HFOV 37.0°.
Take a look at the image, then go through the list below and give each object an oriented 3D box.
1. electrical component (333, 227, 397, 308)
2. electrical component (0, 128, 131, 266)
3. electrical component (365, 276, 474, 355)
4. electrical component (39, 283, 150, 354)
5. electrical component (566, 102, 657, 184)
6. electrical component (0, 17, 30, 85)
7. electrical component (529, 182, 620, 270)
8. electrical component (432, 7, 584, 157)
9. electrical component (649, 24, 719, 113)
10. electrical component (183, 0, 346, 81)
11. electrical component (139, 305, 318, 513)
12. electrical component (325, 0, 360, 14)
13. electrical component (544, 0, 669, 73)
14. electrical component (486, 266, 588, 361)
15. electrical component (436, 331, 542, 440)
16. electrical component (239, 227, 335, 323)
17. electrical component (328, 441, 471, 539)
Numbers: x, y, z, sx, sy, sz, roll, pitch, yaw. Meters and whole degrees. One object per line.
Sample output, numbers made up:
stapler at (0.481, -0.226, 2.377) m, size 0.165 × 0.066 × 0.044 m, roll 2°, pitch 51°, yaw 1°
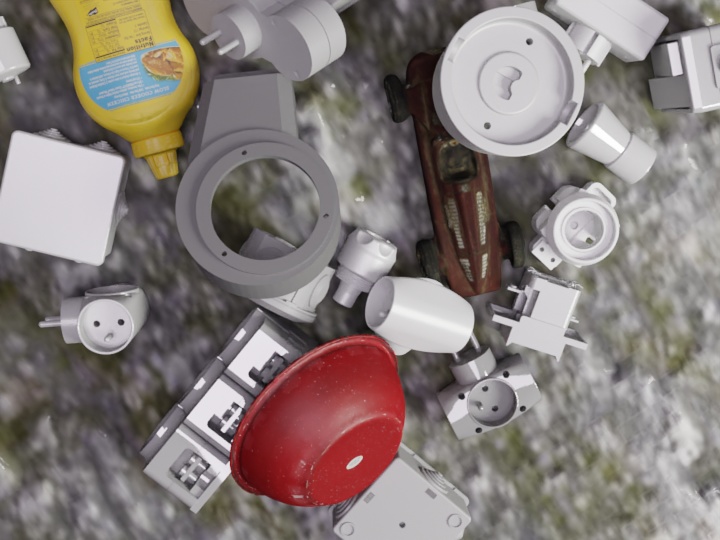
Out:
electrical component at (0.000, 0.000, 0.871) m, size 0.043 × 0.043 × 0.062 m, roll 28°, pitch 98°, yaw -6°
electrical component at (-0.234, -0.058, 0.852) m, size 0.100 × 0.048 × 0.099 m, roll 14°, pitch 98°, yaw -4°
electrical component at (0.038, 0.044, 0.870) m, size 0.077 × 0.079 × 0.044 m, roll 18°, pitch 53°, yaw -27°
electrical component at (-0.213, 0.038, 0.852) m, size 0.079 × 0.077 × 0.044 m, roll -4°, pitch 99°, yaw -1°
electrical component at (0.205, -0.099, 0.866) m, size 0.065 × 0.044 × 0.044 m, roll 34°, pitch 96°, yaw -11°
electrical component at (-0.288, -0.180, 0.836) m, size 0.040 × 0.040 × 0.078 m, roll -23°, pitch 98°, yaw 2°
electrical component at (0.175, -0.034, 0.865) m, size 0.058 × 0.057 × 0.078 m, roll 43°, pitch 95°, yaw -7°
electrical component at (0.106, -0.137, 0.804) m, size 0.108 × 0.060 × 0.108 m, roll 0°, pitch 92°, yaw -9°
electrical component at (0.263, -0.155, 0.830) m, size 0.061 × 0.096 × 0.061 m, roll -13°, pitch 99°, yaw 0°
electrical component at (-0.085, -0.180, 0.797) m, size 0.138 × 0.052 × 0.074 m, roll 32°, pitch 54°, yaw 28°
electrical component at (-0.104, 0.105, 0.860) m, size 0.062 × 0.089 × 0.150 m, roll 39°, pitch 95°, yaw -7°
electrical component at (-0.034, -0.246, 0.797) m, size 0.056 × 0.109 × 0.108 m, roll -33°, pitch 100°, yaw -31°
electrical component at (0.183, -0.186, 0.848) m, size 0.083 × 0.047 × 0.075 m, roll 31°, pitch 97°, yaw -6°
electrical component at (0.149, 0.034, 0.880) m, size 0.081 × 0.042 × 0.063 m, roll 18°, pitch 102°, yaw -5°
electrical component at (0.099, 0.089, 0.887) m, size 0.077 × 0.044 × 0.079 m, roll -26°, pitch 98°, yaw 2°
electrical component at (-0.063, 0.005, 0.852) m, size 0.080 × 0.080 × 0.051 m, roll 28°, pitch 91°, yaw -6°
electrical component at (0.034, 0.205, 0.900) m, size 0.100 × 0.048 × 0.099 m, roll 41°, pitch 95°, yaw -7°
